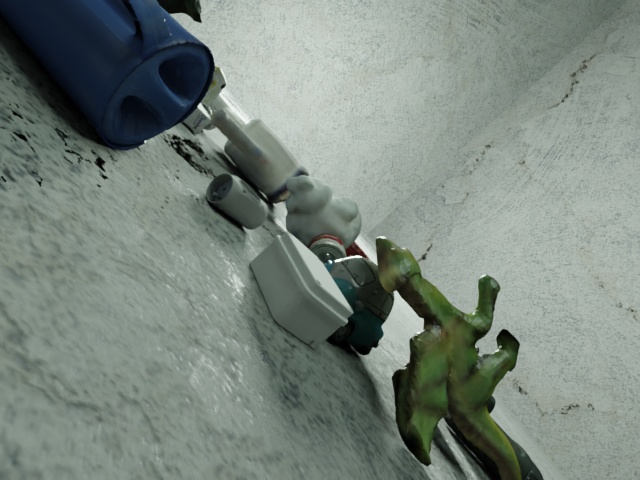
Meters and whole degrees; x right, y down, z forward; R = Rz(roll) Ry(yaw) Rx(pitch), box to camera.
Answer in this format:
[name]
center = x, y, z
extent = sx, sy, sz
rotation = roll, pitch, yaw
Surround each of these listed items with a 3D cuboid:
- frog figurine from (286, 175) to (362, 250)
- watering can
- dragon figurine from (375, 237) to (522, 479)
[frog figurine]
center = 0.003, -0.047, 0.931
extent = 0.137, 0.125, 0.156
rotation = -8, -35, 8
[watering can]
center = -0.120, -0.165, 0.991
extent = 0.104, 0.223, 0.351
rotation = -41, 10, 6
[dragon figurine]
center = 0.158, 0.186, 0.646
extent = 0.121, 0.412, 0.244
rotation = -20, -5, 42
